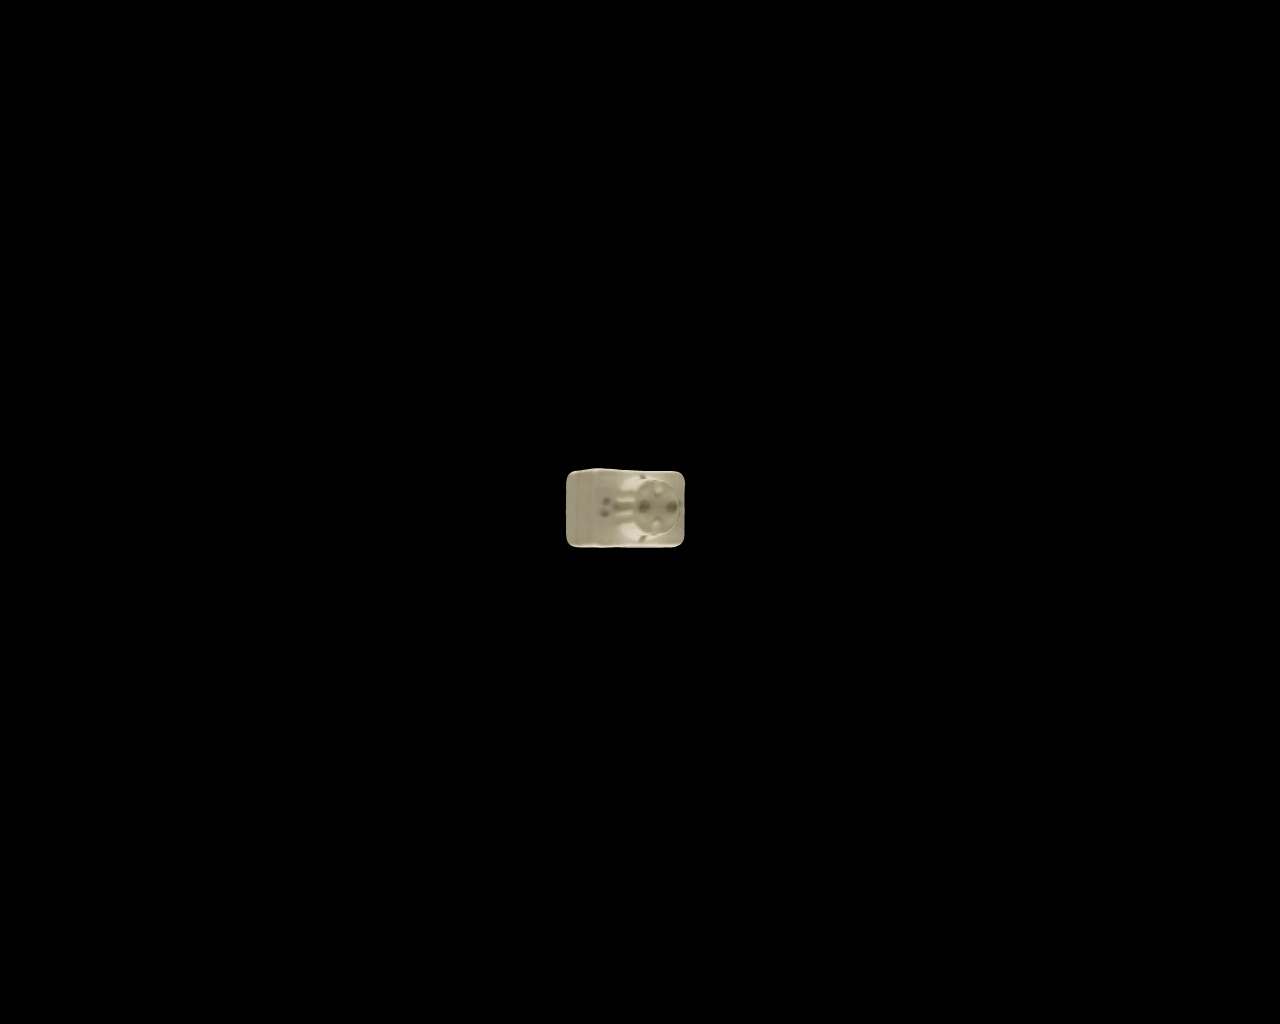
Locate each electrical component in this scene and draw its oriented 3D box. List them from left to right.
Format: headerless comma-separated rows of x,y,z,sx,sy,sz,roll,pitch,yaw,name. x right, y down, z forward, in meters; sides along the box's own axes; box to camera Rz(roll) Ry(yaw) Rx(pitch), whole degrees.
0.001,-0.003,0.650,0.066,0.047,0.076,2,-3,-31,electrical component
